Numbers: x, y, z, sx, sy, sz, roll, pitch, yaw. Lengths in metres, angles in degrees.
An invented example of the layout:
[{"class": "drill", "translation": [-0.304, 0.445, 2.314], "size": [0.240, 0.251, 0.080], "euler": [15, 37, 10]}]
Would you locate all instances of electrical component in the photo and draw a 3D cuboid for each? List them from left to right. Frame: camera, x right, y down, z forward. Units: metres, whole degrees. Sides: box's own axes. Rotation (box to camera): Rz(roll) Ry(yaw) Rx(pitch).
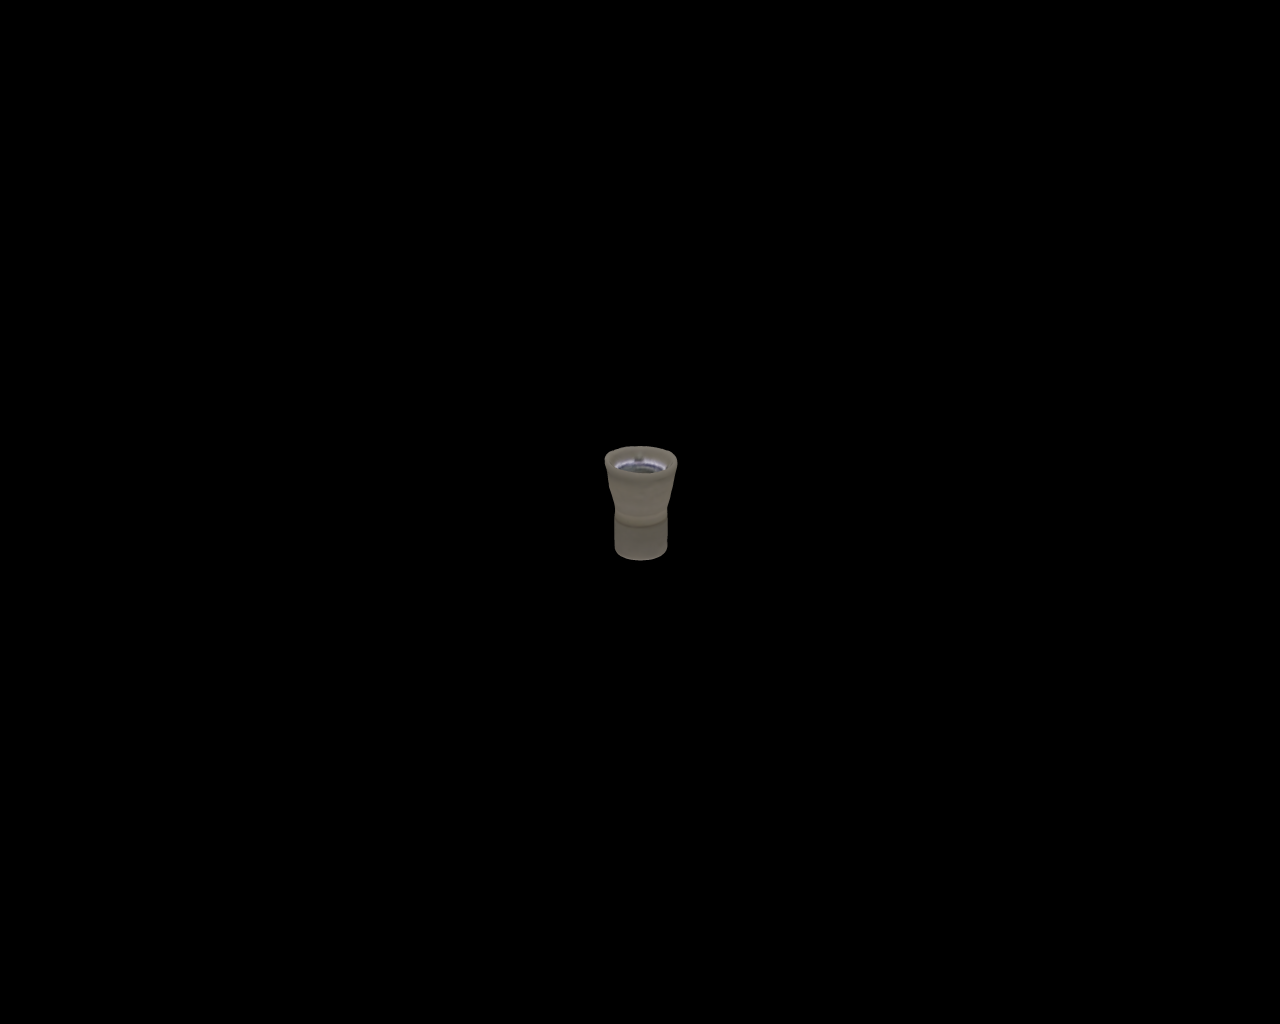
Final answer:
[{"class": "electrical component", "translation": [0.001, -0.003, 0.650], "size": [0.044, 0.065, 0.044], "euler": [0, 25, 0]}]
